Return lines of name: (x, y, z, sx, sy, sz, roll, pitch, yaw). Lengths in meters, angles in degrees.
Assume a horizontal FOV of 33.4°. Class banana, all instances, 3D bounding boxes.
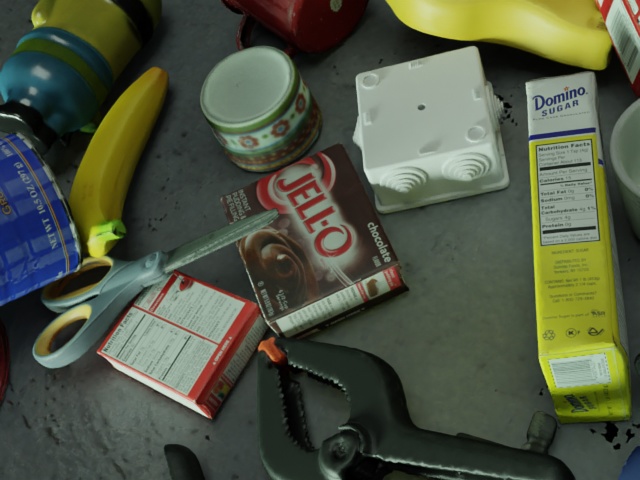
banana: (-0.143, -0.049, 0.757, 0.070, 0.037, 0.197, -27, 36, 23)

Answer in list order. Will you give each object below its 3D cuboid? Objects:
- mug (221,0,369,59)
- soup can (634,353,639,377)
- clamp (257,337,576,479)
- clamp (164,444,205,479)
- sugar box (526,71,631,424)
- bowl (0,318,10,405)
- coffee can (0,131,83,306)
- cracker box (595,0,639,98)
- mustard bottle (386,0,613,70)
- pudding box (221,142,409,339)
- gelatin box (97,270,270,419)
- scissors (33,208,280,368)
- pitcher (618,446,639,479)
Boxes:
mug: (-0.022, -0.180, 0.785, 0.082, 0.093, 0.117, 41, 109, 30)
soup can: (0.222, 0.047, 0.556, 0.102, 0.068, 0.069, -45, 55, -10)
clamp: (0.016, 0.131, 0.587, 0.164, 0.036, 0.210, -49, 46, -2)
clamp: (-0.074, 0.204, 0.584, 0.120, 0.039, 0.172, -44, 55, -9)
sugar box: (0.143, 0.003, 0.598, 0.048, 0.093, 0.176, -8, 56, 15)
bowl: (-0.296, 0.093, 0.727, 0.162, 0.055, 0.162, -10, 57, 15)
coffee can: (-0.239, 0.003, 0.684, 0.140, 0.103, 0.103, -27, 51, -25)
cracker box: (0.267, -0.192, 0.641, 0.213, 0.072, 0.164, -13, 68, -5)
mustard bottle: (0.106, -0.172, 0.713, 0.192, 0.058, 0.096, 13, 55, 9)
pudding box: (-0.005, 0.001, 0.686, 0.090, 0.039, 0.113, -26, 54, 3)
gelatin box: (-0.087, 0.063, 0.683, 0.089, 0.030, 0.073, 20, 68, 32)
scissors: (-0.116, 0.034, 0.679, 0.202, 0.016, 0.096, -11, 47, 38)
pitcher: (0.227, 0.177, 0.439, 0.243, 0.144, 0.149, 17, 110, 24)
